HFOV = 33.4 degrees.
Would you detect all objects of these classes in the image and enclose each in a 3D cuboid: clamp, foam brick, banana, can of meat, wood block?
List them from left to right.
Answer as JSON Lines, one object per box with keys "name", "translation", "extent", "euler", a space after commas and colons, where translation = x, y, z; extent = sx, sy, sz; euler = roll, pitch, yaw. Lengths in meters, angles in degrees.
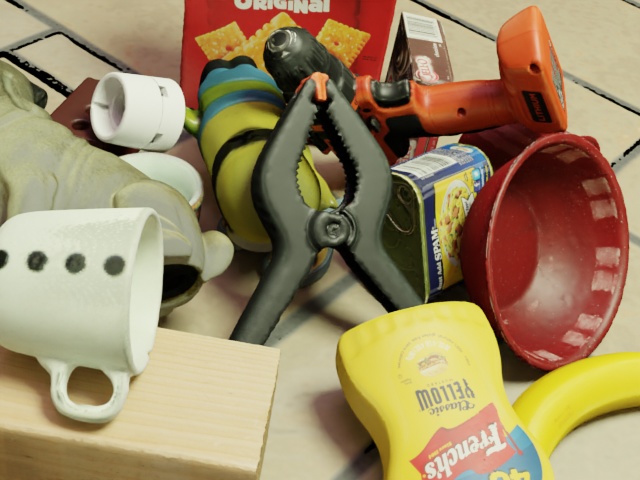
{"name": "wood block", "translation": [-0.132, 0.102, 0.585], "extent": [0.206, 0.090, 0.090], "euler": [10, 40, 0]}
{"name": "foam brick", "translation": [-0.173, -0.079, 0.817], "extent": [0.053, 0.051, 0.078], "euler": [17, 41, 7]}
{"name": "clamp", "translation": [-0.004, 0.001, 0.684], "extent": [0.164, 0.210, 0.036], "euler": [-12, 2, -18]}
{"name": "can of meat", "translation": [0.079, -0.012, 0.753], "extent": [0.083, 0.102, 0.058], "euler": [-23, 27, -37]}
{"name": "banana", "translation": [0.175, 0.110, 0.687], "extent": [0.197, 0.037, 0.070], "euler": [-24, 72, -32]}

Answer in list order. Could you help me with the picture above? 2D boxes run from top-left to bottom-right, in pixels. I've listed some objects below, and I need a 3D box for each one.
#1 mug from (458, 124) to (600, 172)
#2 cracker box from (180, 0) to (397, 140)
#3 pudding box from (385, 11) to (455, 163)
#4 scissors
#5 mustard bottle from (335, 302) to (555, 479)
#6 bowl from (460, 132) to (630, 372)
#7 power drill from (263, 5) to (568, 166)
{"name": "mug", "translation": [0.165, -0.056, 0.844], "extent": [0.082, 0.093, 0.117], "euler": [38, 16, 35]}
{"name": "cracker box", "translation": [-0.023, -0.185, 0.846], "extent": [0.164, 0.214, 0.072], "euler": [9, 40, -2]}
{"name": "pudding box", "translation": [0.080, -0.124, 0.894], "extent": [0.039, 0.090, 0.113], "euler": [8, 39, -6]}
{"name": "scissors", "translation": [0.023, -0.010, 0.806], "extent": [0.201, 0.016, 0.096], "euler": [-9, 46, -21]}
{"name": "mustard bottle", "translation": [0.079, 0.129, 0.609], "extent": [0.096, 0.058, 0.192], "euler": [-11, 55, -12]}
{"name": "bowl", "translation": [0.146, 0.007, 0.736], "extent": [0.161, 0.162, 0.055], "euler": [-29, 22, -37]}
{"name": "power drill", "translation": [0.071, -0.109, 0.755], "extent": [0.188, 0.184, 0.057], "euler": [-8, 67, 22]}
